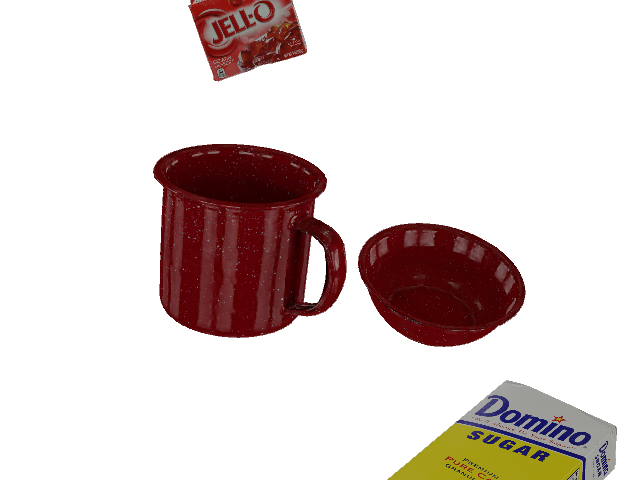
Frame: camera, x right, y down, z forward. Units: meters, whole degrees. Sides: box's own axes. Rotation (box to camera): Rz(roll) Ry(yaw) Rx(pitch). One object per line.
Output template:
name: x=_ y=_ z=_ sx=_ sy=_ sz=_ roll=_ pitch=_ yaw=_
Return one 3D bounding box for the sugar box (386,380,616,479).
sugar box: x=0.110 y=0.164 z=0.708 sx=0.093 sy=0.048 sz=0.175 roll=22 pitch=43 yaw=39

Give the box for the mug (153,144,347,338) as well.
mug: x=-0.036 y=0.004 z=0.581 sx=0.117 sy=0.081 sz=0.093 roll=19 pitch=27 yaw=27

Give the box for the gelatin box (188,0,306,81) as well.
gelatin box: x=-0.064 y=-0.191 z=0.952 sx=0.089 sy=0.073 sz=0.030 roll=-16 pitch=24 yaw=5

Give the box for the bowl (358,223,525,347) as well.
bowl: x=0.111 y=0.052 z=1.026 sx=0.162 sy=0.055 sz=0.162 roll=7 pitch=36 yaw=-5
